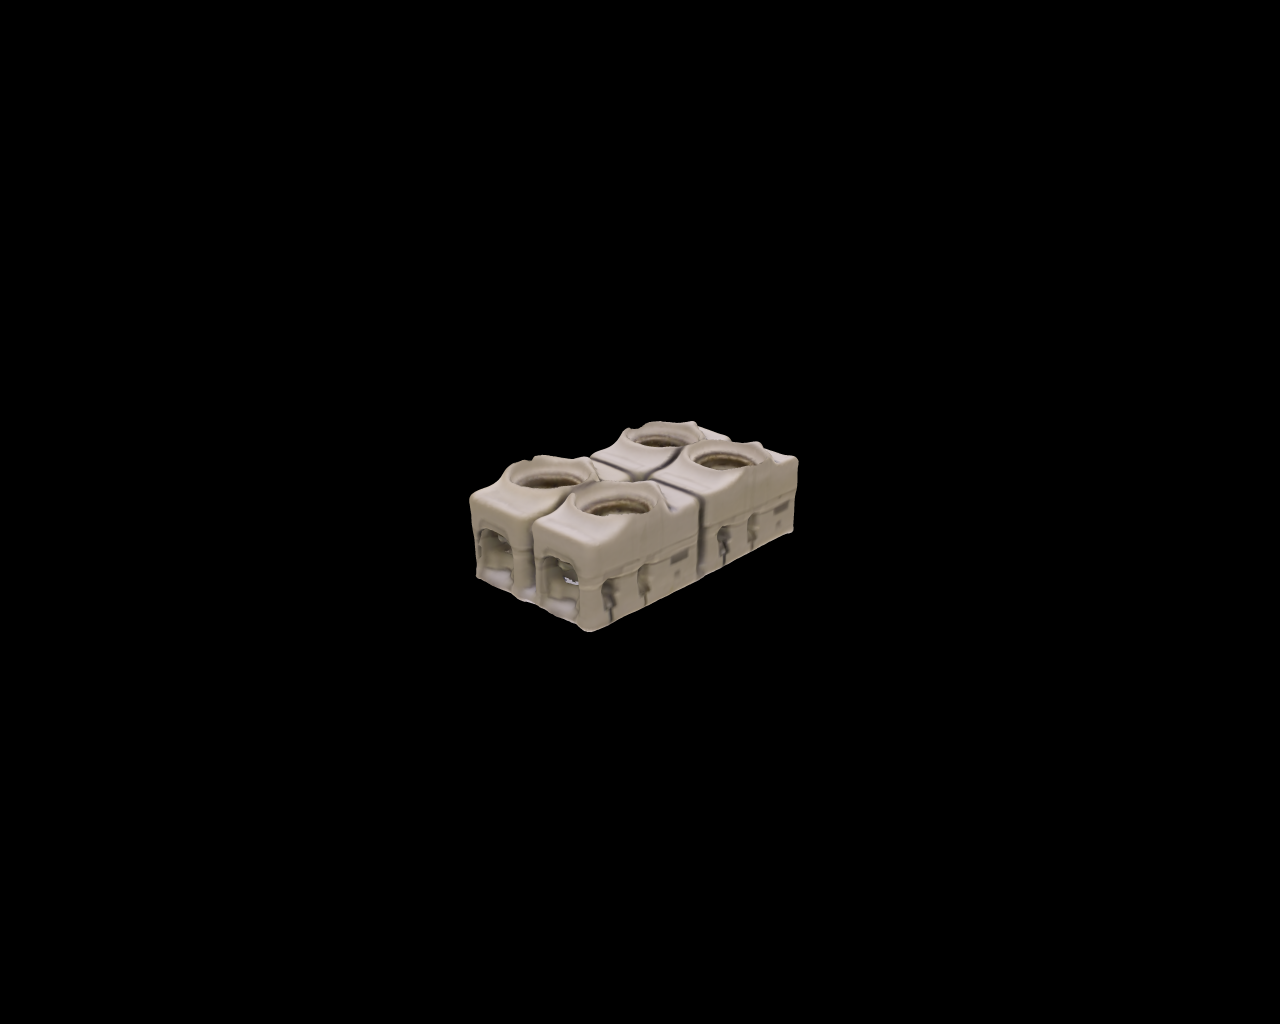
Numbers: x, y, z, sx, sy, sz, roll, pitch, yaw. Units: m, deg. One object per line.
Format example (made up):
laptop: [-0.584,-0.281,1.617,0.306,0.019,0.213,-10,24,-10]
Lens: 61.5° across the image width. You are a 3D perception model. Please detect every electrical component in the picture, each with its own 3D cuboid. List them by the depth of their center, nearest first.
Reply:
electrical component: [0.001,-0.003,0.650,0.105,0.060,0.186,22,32,40]
